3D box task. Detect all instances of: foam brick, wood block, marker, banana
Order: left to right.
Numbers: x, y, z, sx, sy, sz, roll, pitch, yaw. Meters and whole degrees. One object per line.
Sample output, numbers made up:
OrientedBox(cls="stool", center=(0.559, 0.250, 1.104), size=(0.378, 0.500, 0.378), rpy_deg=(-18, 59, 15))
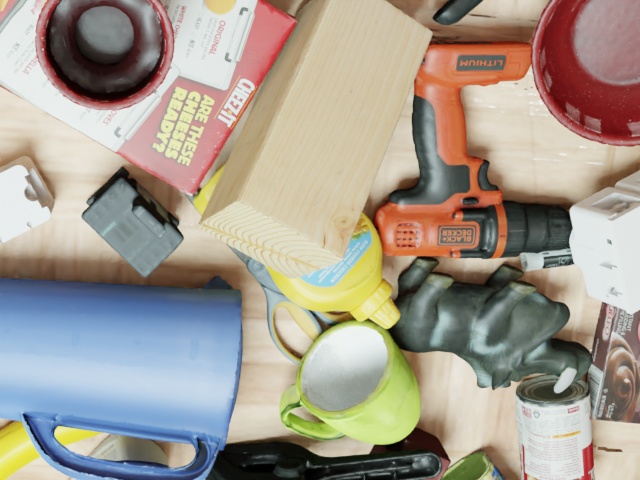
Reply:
OrientedBox(cls="banana", center=(-0.258, 0.189, 0.921), size=(0.198, 0.037, 0.069), rpy_deg=(-40, 124, 3))
OrientedBox(cls="wood block", center=(-0.002, -0.086, 0.818), size=(0.090, 0.090, 0.206), rpy_deg=(30, 67, -18))
OrientedBox(cls="foam brick", center=(0.073, 0.211, 0.969), size=(0.051, 0.053, 0.078), rpy_deg=(29, 97, -15))
OrientedBox(cls="marker", center=(0.242, 0.013, 0.966), size=(0.121, 0.020, 0.020), rpy_deg=(-6, 104, -8))

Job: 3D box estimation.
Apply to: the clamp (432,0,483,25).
OrientedBox(cls="clamp", center=(0.160, -0.240, 0.882), size=(0.171, 0.039, 0.120), rpy_deg=(-2, 105, -9))

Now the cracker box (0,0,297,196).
OrientedBox(cls="cracker box", center=(-0.152, -0.160, 0.834), size=(0.213, 0.072, 0.164), rpy_deg=(30, 98, -16))

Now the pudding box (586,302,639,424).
OrientedBox(cls="pudding box", center=(0.298, 0.113, 0.989), size=(0.090, 0.039, 0.113), rpy_deg=(7, 102, -11))

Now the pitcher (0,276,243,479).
OrientedBox(cls="pitcher", center=(-0.185, 0.103, 0.857), size=(0.242, 0.149, 0.145), rpy_deg=(6, 105, -7))

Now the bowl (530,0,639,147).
OrientedBox(cls="bowl", center=(0.252, -0.160, 0.867), size=(0.162, 0.055, 0.162), rpy_deg=(4, 118, 7))

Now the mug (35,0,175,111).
OrientedBox(cls="mug", center=(-0.145, -0.154, 0.755), size=(0.093, 0.081, 0.117), rpy_deg=(30, 98, -17))

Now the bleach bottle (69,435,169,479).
OrientedBox(cls="bleach bottle", center=(-0.162, 0.241, 0.834), size=(0.068, 0.251, 0.102), rpy_deg=(39, 95, -16))

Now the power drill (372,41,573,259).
OrientedBox(cls="power drill", center=(0.138, -0.074, 0.909), size=(0.184, 0.057, 0.188), rpy_deg=(-1, 103, -13))

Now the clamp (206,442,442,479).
OrientedBox(cls="clamp", center=(-0.022, 0.208, 0.895), size=(0.210, 0.164, 0.036), rpy_deg=(2, 106, 26))

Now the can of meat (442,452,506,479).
OrientedBox(cls="can of meat", center=(0.140, 0.258, 0.990), size=(0.102, 0.057, 0.084), rpy_deg=(-37, 104, 1))

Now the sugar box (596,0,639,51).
OrientedBox(cls="sugar box", center=(0.303, -0.191, 0.913), size=(0.093, 0.048, 0.176), rpy_deg=(-45, 107, 4))

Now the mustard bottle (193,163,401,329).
OrientedBox(cls="mustard bottle", center=(-0.006, 0.001, 0.880), size=(0.191, 0.058, 0.096), rpy_deg=(45, 63, -5))

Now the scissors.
OrientedBox(cls="scissors", center=(-0.033, 0.018, 0.924), size=(0.096, 0.016, 0.201), rpy_deg=(-27, 107, -4))

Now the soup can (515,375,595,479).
OrientedBox(cls="soup can", center=(0.215, 0.183, 0.978), size=(0.068, 0.068, 0.102), rpy_deg=(-9, 104, -7))
